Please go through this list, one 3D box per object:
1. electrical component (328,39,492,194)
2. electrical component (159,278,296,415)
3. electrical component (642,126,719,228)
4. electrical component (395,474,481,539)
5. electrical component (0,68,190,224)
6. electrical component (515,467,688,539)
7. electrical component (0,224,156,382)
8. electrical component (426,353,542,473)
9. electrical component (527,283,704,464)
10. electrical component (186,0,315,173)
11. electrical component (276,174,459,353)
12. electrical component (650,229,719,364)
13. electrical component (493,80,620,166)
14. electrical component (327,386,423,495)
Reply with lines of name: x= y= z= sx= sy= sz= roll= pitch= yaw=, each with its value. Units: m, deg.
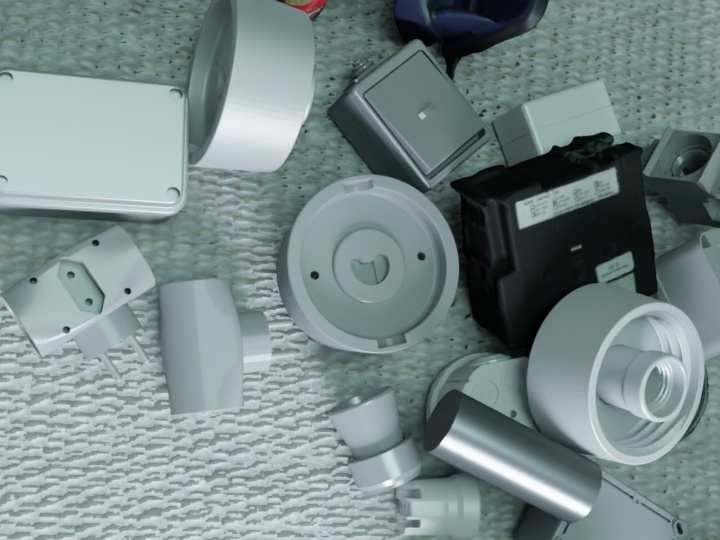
electrical component: x=0.029 y=-0.100 z=0.690 sx=0.062 sy=0.061 sz=0.096 roll=-40 pitch=96 yaw=-19
electrical component: x=-0.077 y=0.044 z=0.645 sx=0.079 sy=0.043 sz=0.077 roll=-5 pitch=84 yaw=-18
electrical component: x=0.236 y=-0.063 z=0.746 sx=0.064 sy=0.081 sz=0.042 roll=44 pitch=71 yaw=-39
electrical component: x=0.048 y=0.148 z=0.674 sx=0.046 sy=0.040 sz=0.040 roll=2 pitch=82 yaw=-11
electrical component: x=-0.159 y=-0.071 z=0.627 sx=0.113 sy=0.057 sz=0.078 roll=3 pitch=82 yaw=-18
electrical component: x=0.158 y=0.172 z=0.694 sx=0.096 sy=0.061 sz=0.061 roll=33 pitch=74 yaw=-11
electrical component: x=-0.153 y=0.026 z=0.623 sx=0.077 sy=0.043 sz=0.079 roll=-34 pitch=94 yaw=-19
electrical component: x=0.087 y=0.092 z=0.687 sx=0.080 sy=0.051 sz=0.080 roll=2 pitch=82 yaw=-18
electrical component: x=0.162 y=0.065 z=0.651 sx=0.108 sy=0.060 sz=0.108 roll=-5 pitch=100 yaw=-32
electrical component: x=-0.062 y=-0.109 z=0.640 sx=0.060 sy=0.108 sz=0.108 roll=9 pitch=80 yaw=-23
electrical component: x=0.000 y=0.000 z=0.667 sx=0.108 sy=0.060 sz=0.108 roll=3 pitch=80 yaw=-18
electrical component: x=0.252 y=0.014 z=0.727 sx=0.113 sy=0.057 sz=0.078 roll=-12 pitch=74 yaw=-39
electrical component: x=0.140 y=-0.080 z=0.731 sx=0.066 sy=0.047 sz=0.076 roll=-20 pitch=90 yaw=-19
electrical component: x=0.010 y=0.105 z=0.664 sx=0.045 sy=0.045 sz=0.055 roll=-22 pitch=90 yaw=-19
